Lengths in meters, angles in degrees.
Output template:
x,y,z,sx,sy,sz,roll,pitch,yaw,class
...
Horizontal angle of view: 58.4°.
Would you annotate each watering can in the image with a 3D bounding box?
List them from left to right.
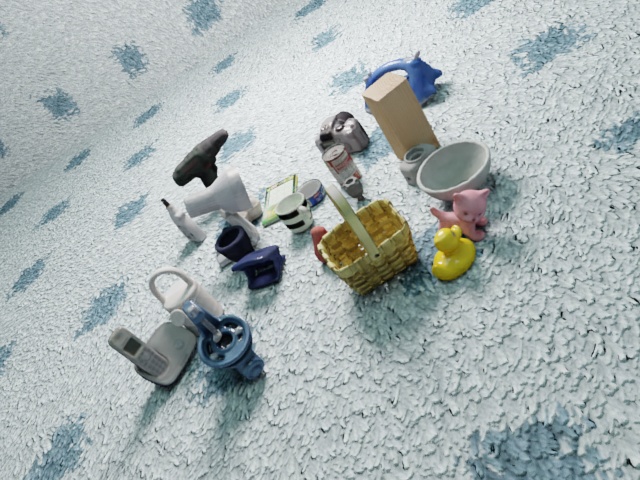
x,y,z,sx,sy,sz,roll,pitch,yaw,class
-0.327,0.141,1.375,0.101,0.195,0.172,-43,35,-8,watering can

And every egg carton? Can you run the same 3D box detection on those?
x,y,z,sx,sy,sz,roll,pitch,yaw,class
-0.236,-0.093,1.678,0.107,0.070,0.149,-45,35,-11,egg carton

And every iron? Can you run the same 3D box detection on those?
x,y,z,sx,sy,sz,roll,pitch,yaw,class
0.209,-0.450,1.636,0.257,0.142,0.119,-8,44,36,iron

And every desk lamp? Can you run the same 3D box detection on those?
x,y,z,sx,sy,sz,roll,pitch,yaw,class
-0.249,-0.068,1.533,0.203,0.214,0.117,-36,34,3,desk lamp

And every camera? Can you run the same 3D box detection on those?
x,y,z,sx,sy,sz,roll,pitch,yaw,class
0.065,-0.320,1.648,0.142,0.101,0.137,-9,44,35,camera

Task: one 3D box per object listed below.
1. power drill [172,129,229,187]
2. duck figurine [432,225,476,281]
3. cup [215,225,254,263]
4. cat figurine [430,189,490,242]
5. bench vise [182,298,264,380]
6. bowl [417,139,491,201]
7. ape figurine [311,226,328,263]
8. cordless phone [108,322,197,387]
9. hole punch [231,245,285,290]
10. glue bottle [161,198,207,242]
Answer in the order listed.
x,y,z,sx,sy,sz,roll,pitch,yaw,class
-0.329,-0.212,1.777,0.229,0.209,0.075,-30,35,11,power drill
0.247,0.019,1.105,0.105,0.086,0.077,-49,36,-16,duck figurine
-0.219,0.018,1.511,0.092,0.095,0.117,-39,34,-3,cup
0.280,-0.056,1.135,0.127,0.118,0.067,-8,44,36,cat figurine
-0.234,0.196,1.206,0.206,0.220,0.122,3,51,43,bench vise
0.301,-0.139,1.251,0.167,0.075,0.167,-24,37,19,bowl
0.012,0.005,1.324,0.076,0.092,0.077,-25,36,17,ape figurine
-0.387,0.238,1.324,0.093,0.186,0.148,-6,45,37,cordless phone
-0.153,0.054,1.414,0.108,0.091,0.101,-18,39,25,hole punch
-0.415,-0.063,1.709,0.077,0.174,0.037,7,54,46,glue bottle
